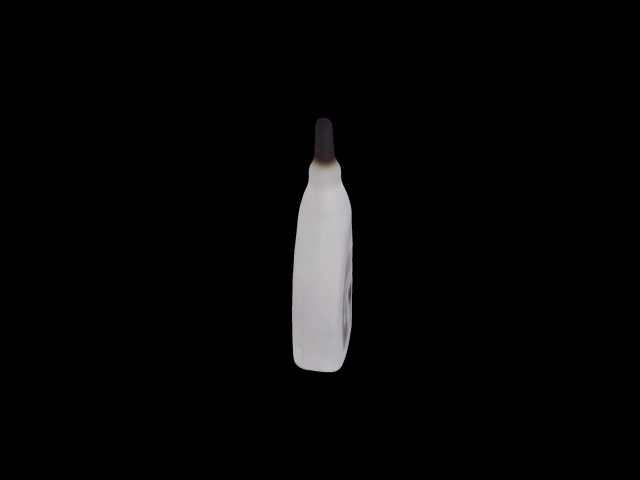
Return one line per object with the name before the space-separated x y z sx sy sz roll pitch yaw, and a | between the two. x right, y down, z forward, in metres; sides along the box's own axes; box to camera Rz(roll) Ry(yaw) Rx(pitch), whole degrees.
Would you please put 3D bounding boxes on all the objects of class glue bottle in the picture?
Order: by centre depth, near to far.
glue bottle | 0.004 0.001 0.400 0.037 0.173 0.078 4 24 10
